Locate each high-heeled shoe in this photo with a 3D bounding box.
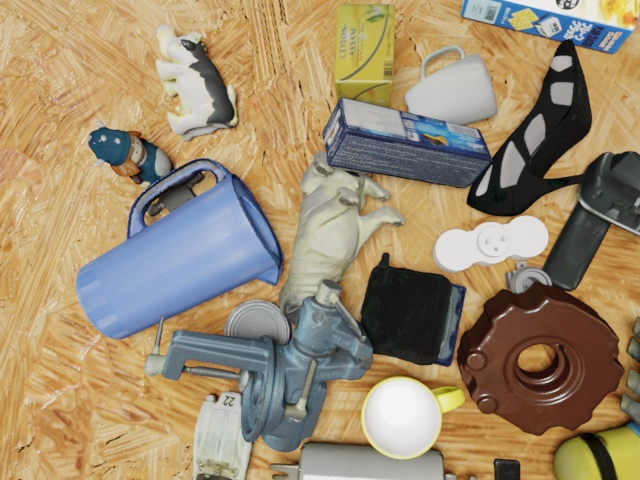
[{"bbox_3d":[0.269,-0.145,0.703,0.145,0.086,0.249,-8,59,36],"label":"high-heeled shoe"}]

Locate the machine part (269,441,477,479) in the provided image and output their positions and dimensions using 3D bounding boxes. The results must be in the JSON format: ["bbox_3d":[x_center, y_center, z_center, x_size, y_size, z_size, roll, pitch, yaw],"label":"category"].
[{"bbox_3d":[0.061,0.285,0.641,0.243,0.079,0.079,1,82,5],"label":"machine part"}]

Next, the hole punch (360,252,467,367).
[{"bbox_3d":[0.116,0.095,0.669,0.116,0.092,0.142,9,85,37],"label":"hole punch"}]

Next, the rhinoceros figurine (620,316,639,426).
[{"bbox_3d":[0.410,0.131,0.605,0.112,0.073,0.190,16,52,35],"label":"rhinoceros figurine"}]

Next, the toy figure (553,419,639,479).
[{"bbox_3d":[0.358,0.247,0.613,0.180,0.082,0.089,-24,81,4],"label":"toy figure"}]

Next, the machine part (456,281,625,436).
[{"bbox_3d":[0.253,0.139,0.621,0.179,0.056,0.179,2,105,6],"label":"machine part"}]

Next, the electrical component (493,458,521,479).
[{"bbox_3d":[0.228,0.326,0.632,0.075,0.047,0.119,4,83,6],"label":"electrical component"}]

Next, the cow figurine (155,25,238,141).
[{"bbox_3d":[-0.174,-0.228,0.748,0.098,0.068,0.167,-14,84,-2],"label":"cow figurine"}]

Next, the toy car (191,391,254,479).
[{"bbox_3d":[-0.126,0.292,0.670,0.074,0.056,0.201,7,83,7],"label":"toy car"}]

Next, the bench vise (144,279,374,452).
[{"bbox_3d":[-0.068,0.136,0.603,0.240,0.129,0.223,12,119,-16],"label":"bench vise"}]

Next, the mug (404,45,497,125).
[{"bbox_3d":[0.162,-0.195,0.701,0.107,0.081,0.109,-21,85,12],"label":"mug"}]

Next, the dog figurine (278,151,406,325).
[{"bbox_3d":[-0.004,-0.002,0.693,0.121,0.172,0.190,26,114,-22],"label":"dog figurine"}]

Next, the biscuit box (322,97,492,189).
[{"bbox_3d":[0.107,-0.113,0.653,0.203,0.062,0.059,7,52,-22],"label":"biscuit box"}]

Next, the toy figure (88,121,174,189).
[{"bbox_3d":[-0.240,-0.108,0.693,0.058,0.154,0.064,-29,79,4],"label":"toy figure"}]

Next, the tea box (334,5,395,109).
[{"bbox_3d":[0.057,-0.204,0.668,0.068,0.169,0.098,2,81,5],"label":"tea box"}]

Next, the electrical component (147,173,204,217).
[{"bbox_3d":[-0.193,-0.052,0.747,0.094,0.021,0.063,-36,80,0],"label":"electrical component"}]

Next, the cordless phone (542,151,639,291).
[{"bbox_3d":[0.373,-0.004,0.660,0.147,0.088,0.184,28,97,8],"label":"cordless phone"}]
